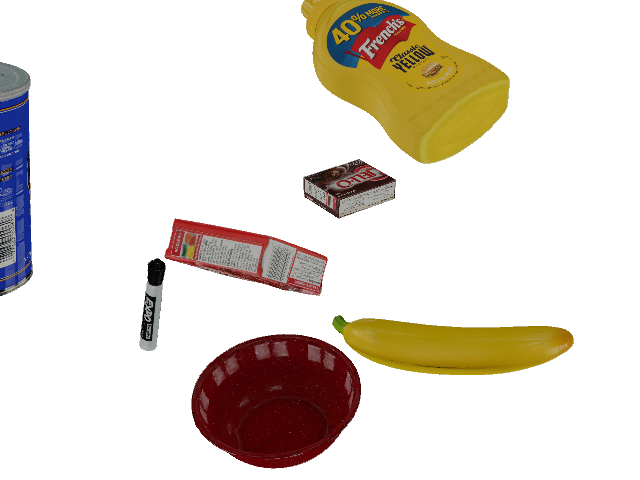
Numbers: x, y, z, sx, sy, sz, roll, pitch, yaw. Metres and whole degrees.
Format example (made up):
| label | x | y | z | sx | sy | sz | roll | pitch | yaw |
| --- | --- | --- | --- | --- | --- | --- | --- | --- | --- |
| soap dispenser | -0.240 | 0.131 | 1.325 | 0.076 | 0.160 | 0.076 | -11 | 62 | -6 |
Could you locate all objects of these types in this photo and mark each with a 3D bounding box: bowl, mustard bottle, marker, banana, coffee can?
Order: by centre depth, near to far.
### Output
| label | x | y | z | sx | sy | sz | roll | pitch | yaw |
| --- | --- | --- | --- | --- | --- | --- | --- | --- | --- |
| coffee can | -0.246 | -0.043 | 0.714 | 0.103 | 0.140 | 0.103 | 4 | 22 | -2 |
| mustard bottle | 0.051 | -0.142 | 0.844 | 0.096 | 0.058 | 0.192 | -35 | 56 | -20 |
| banana | 0.103 | 0.080 | 0.852 | 0.198 | 0.037 | 0.069 | 5 | 28 | 8 |
| bowl | -0.039 | 0.163 | 1.018 | 0.162 | 0.055 | 0.162 | -5 | 37 | 3 |
| marker | -0.180 | 0.069 | 1.145 | 0.020 | 0.121 | 0.020 | 8 | 36 | -6 |

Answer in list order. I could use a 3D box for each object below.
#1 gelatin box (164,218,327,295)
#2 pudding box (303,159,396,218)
| label | x | y | z | sx | sy | sz | roll | pitch | yaw |
| --- | --- | --- | --- | --- | --- | --- | --- | --- | --- |
| gelatin box | -0.047 | 0.012 | 0.701 | 0.073 | 0.030 | 0.089 | 11 | -5 | 27 |
| pudding box | 0.044 | -0.079 | 1.617 | 0.113 | 0.039 | 0.090 | -22 | 36 | -30 |
